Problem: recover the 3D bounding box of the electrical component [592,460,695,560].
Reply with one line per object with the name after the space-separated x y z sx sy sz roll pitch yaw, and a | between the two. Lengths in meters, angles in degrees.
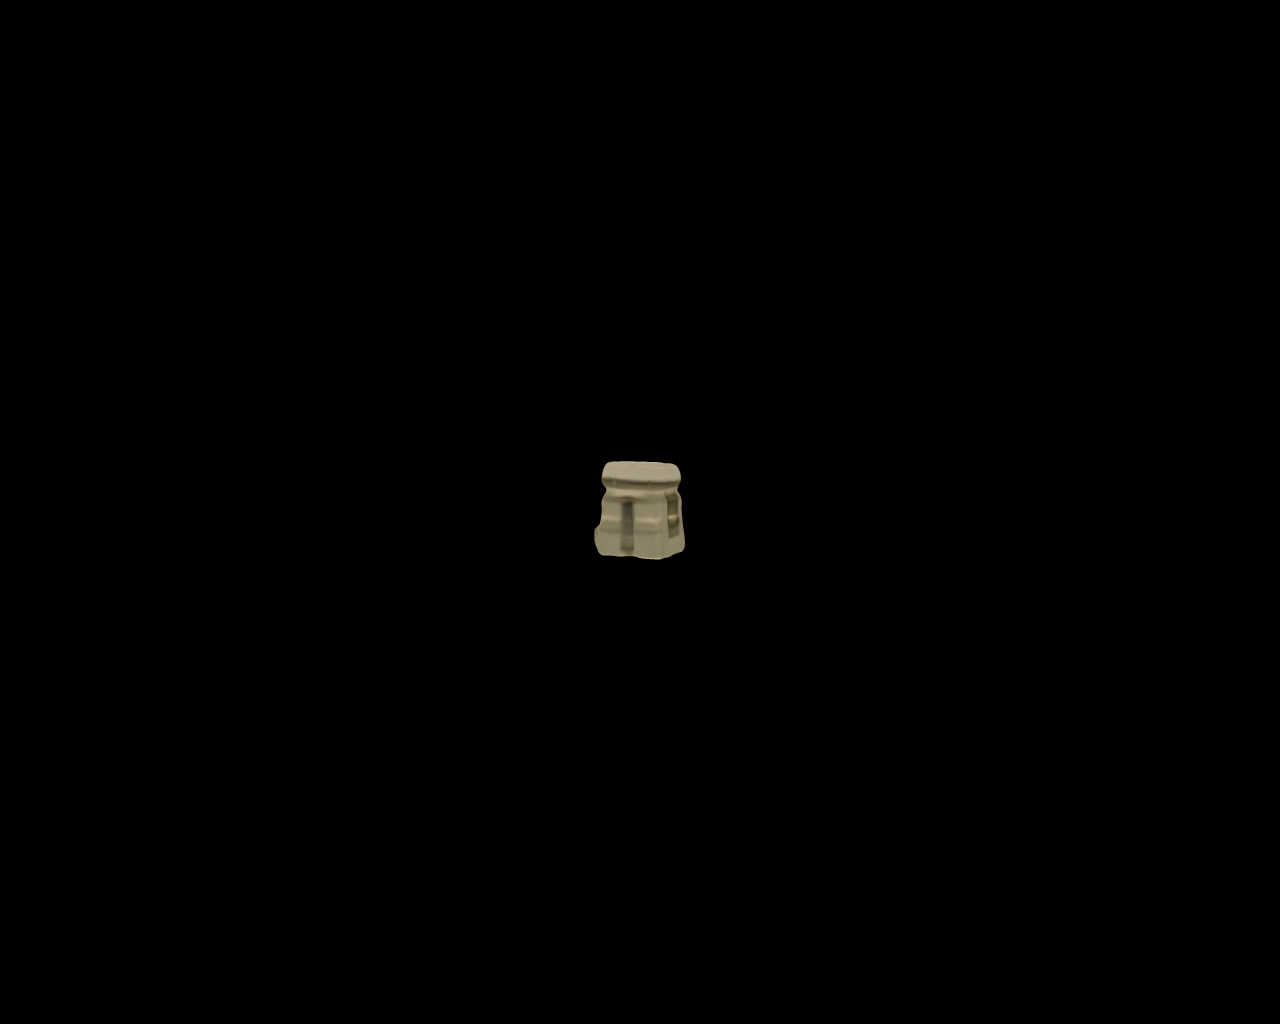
0.001 -0.003 0.650 0.066 0.055 0.048 3 8 26 | electrical component
